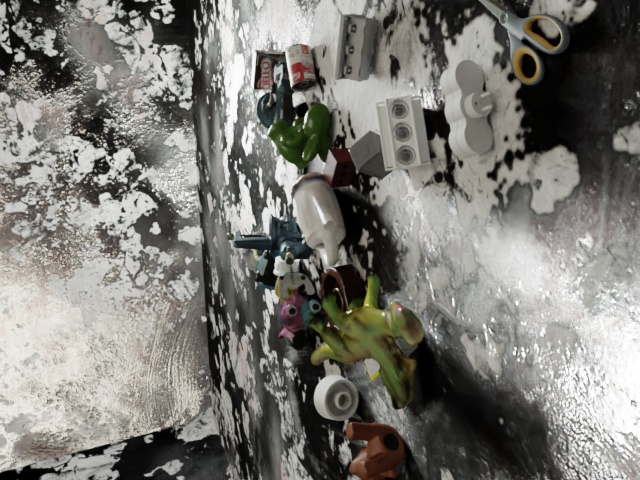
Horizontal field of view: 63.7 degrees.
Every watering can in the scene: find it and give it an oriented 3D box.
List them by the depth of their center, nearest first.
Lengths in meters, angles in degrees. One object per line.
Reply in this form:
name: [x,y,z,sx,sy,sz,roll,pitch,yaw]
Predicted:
watering can: [0.004,-0.061,1.213,0.342,0.104,0.227,90,163,-72]

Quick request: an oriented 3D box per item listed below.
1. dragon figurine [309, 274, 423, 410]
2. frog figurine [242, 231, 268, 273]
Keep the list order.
dragon figurine: [0.092,0.228,1.024,0.247,0.123,0.400,56,146,31]
frog figurine: [-0.212,0.051,1.809,0.156,0.123,0.140,104,-177,-59]
